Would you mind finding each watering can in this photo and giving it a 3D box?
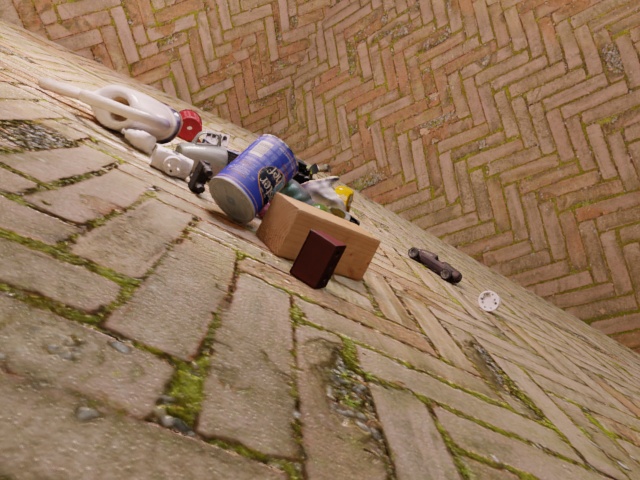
[{"bbox_3d":[-0.476,-0.312,1.216,0.350,0.103,0.224,23,6,25],"label":"watering can"}]

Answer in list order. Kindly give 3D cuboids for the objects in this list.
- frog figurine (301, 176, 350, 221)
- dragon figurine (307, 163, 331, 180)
[{"bbox_3d":[0.004,-0.061,1.220,0.136,0.160,0.123,-17,-7,34],"label":"frog figurine"},{"bbox_3d":[-0.119,-0.199,1.663,0.243,0.121,0.411,11,9,33],"label":"dragon figurine"}]
